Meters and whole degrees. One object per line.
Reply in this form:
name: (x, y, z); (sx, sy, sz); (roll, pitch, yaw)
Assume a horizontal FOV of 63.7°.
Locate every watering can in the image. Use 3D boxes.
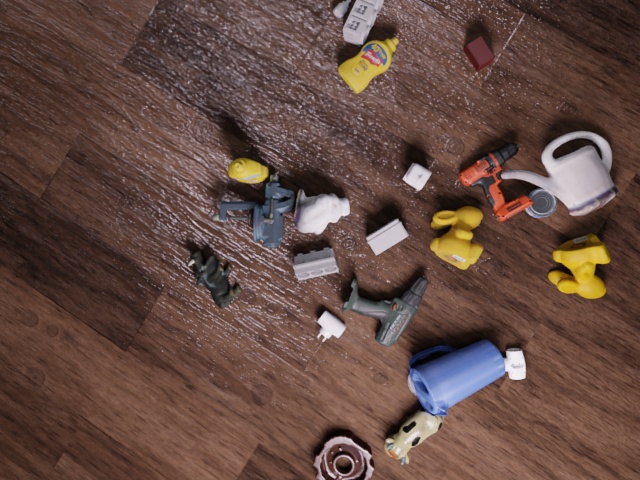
watering can: (0.675, -0.166, 1.415); (0.349, 0.103, 0.225); (-25, 84, -14)

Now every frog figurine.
frog figurine: (0.005, -0.075, 1.498); (0.159, 0.125, 0.134); (11, 124, -2)
